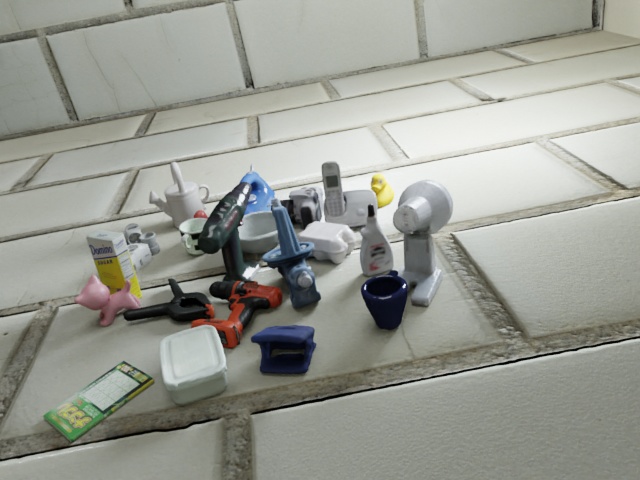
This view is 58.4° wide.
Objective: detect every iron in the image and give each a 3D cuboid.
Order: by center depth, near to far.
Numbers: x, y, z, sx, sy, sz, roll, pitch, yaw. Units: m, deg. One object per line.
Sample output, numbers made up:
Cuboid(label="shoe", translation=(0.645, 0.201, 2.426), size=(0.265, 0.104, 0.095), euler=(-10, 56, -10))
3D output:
Cuboid(label="iron", translation=(-0.209, -0.113, 1.659), size=(0.118, 0.142, 0.258), euler=(-4, 28, 11))

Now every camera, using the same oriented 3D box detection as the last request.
Cuboid(label="camera", translation=(-0.065, -0.099, 1.626), size=(0.136, 0.101, 0.143), euler=(-3, 28, 13))

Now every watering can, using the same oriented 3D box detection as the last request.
Cuboid(label="watering can", translation=(-0.422, -0.137, 1.719), size=(0.173, 0.194, 0.100), euler=(-30, 34, -33))

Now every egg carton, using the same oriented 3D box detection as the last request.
Cuboid(label="egg carton", translation=(0.013, 0.005, 1.436), size=(0.149, 0.069, 0.107), euler=(8, 32, 31))

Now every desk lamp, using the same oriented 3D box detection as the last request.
Cuboid(label="desk lamp", translation=(0.211, -0.004, 1.228), size=(0.117, 0.214, 0.203), euler=(4, 31, 25))

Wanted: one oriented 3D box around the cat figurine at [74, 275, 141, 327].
Cuboid(label="cat figurine", translation=(-0.490, 0.131, 1.316), size=(0.128, 0.118, 0.067), euler=(-18, 29, -15))

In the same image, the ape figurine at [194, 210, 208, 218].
Cuboid(label="ape figurine", translation=(-0.333, -0.041, 1.617), size=(0.077, 0.092, 0.076), euler=(11, 34, 35))

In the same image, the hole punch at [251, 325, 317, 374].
Cuboid(label="hole punch", translation=(-0.068, 0.191, 1.087), size=(0.108, 0.091, 0.101), euler=(-3, 28, 14))

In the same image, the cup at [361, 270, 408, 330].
Cuboid(label="cup", translation=(0.136, 0.122, 1.144), size=(0.091, 0.095, 0.118), euler=(3, 30, 24))

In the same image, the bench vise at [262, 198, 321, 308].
Cuboid(label="bench vise", translation=(-0.053, 0.023, 1.261), size=(0.122, 0.220, 0.206), euler=(-26, 31, -28))

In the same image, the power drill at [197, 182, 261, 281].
Cuboid(label="power drill", translation=(-0.207, -0.005, 1.380), size=(0.075, 0.209, 0.230), euler=(1, 30, 21))

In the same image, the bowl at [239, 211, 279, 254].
Cuboid(label="bowl", translation=(-0.162, -0.010, 1.518), size=(0.167, 0.075, 0.167), euler=(-8, 28, 4))

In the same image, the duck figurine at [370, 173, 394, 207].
Cuboid(label="duck figurine", translation=(0.174, -0.153, 1.663), size=(0.077, 0.086, 0.105), euler=(5, 31, 26))

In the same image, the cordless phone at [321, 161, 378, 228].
Cuboid(label="cordless phone", translation=(0.076, -0.126, 1.537), size=(0.147, 0.185, 0.094), euler=(-7, 28, 6))

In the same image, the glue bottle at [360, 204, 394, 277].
Cuboid(label="glue bottle", translation=(0.123, -0.003, 1.302), size=(0.078, 0.173, 0.037), euler=(-18, 28, -14))
